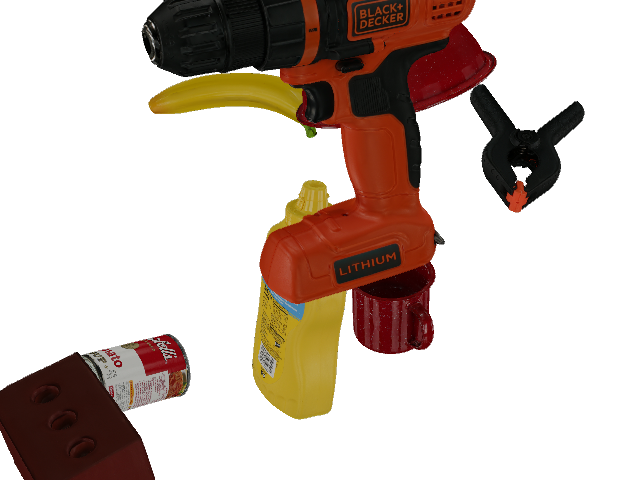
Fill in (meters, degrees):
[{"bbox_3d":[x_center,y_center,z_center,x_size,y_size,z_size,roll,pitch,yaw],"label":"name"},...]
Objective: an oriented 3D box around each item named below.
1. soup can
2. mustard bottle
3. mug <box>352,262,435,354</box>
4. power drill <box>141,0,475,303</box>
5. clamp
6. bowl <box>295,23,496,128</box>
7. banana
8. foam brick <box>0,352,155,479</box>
[{"bbox_3d":[-0.196,0.140,1.102,0.102,0.068,0.069,-11,7,-38],"label":"soup can"},{"bbox_3d":[-0.015,0.042,0.863,0.058,0.192,0.096,-6,29,-24],"label":"mustard bottle"},{"bbox_3d":[0.082,0.072,1.129,0.093,0.081,0.117,-23,41,-26],"label":"mug"},{"bbox_3d":[0.000,-0.060,0.584,0.184,0.188,0.057,-15,34,-20],"label":"power drill"},{"bbox_3d":[0.198,-0.101,1.095,0.120,0.039,0.171,13,45,15],"label":"clamp"},{"bbox_3d":[0.051,-0.142,0.826,0.162,0.055,0.162,-16,21,6],"label":"bowl"},{"bbox_3d":[-0.089,-0.156,1.163,0.198,0.037,0.069,9,43,18],"label":"banana"},{"bbox_3d":[-0.123,0.106,0.533,0.052,0.051,0.078,-26,42,-24],"label":"foam brick"}]
